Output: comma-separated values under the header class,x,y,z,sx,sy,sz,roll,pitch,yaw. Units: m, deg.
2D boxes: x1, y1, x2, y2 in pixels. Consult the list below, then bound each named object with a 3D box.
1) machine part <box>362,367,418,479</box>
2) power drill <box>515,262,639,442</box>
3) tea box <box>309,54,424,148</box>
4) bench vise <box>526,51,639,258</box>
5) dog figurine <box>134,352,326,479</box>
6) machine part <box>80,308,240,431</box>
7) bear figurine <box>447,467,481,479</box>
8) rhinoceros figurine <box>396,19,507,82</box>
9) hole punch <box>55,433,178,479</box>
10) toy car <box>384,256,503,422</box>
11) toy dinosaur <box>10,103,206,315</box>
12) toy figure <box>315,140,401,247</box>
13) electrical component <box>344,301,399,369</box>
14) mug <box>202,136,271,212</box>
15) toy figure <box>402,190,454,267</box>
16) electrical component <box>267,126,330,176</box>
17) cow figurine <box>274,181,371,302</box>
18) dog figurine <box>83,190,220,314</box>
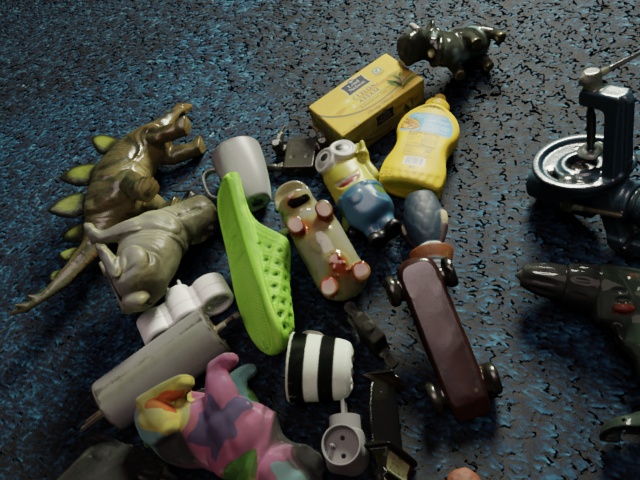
class,x,y,z,sx,sy,sz,roll,pitch,yaw
machine part,0.080,0.219,0.621,0.039,0.084,0.139,-27,43,27
power drill,0.349,0.123,0.616,0.232,0.085,0.207,3,52,12
tea box,0.079,-0.220,0.888,0.169,0.068,0.098,-39,59,-10
bench vise,0.353,-0.092,0.653,0.129,0.240,0.224,-33,38,-14
dog figurine,-0.102,0.252,0.621,0.192,0.108,0.219,-26,60,-4
machine part,-0.208,0.169,0.712,0.243,0.079,0.079,-37,58,-10
bear figurine,0.127,0.337,0.502,0.120,0.131,0.196,-17,51,6
rhinoceros figurine,0.213,-0.319,0.878,0.190,0.073,0.112,-18,53,-29
hole punch,-0.247,0.311,0.640,0.142,0.092,0.116,12,32,23
toy car,0.149,0.116,0.658,0.089,0.053,0.202,-21,77,1
toy dinosaur,-0.327,-0.077,0.880,0.199,0.104,0.471,1,50,23
toy figure,0.053,-0.067,0.795,0.082,0.089,0.180,-23,65,-17
electrical component,0.066,0.121,0.684,0.021,0.063,0.094,-36,59,-10
mug,-0.130,-0.096,0.855,0.110,0.080,0.107,-23,66,-7
toy figure,0.151,0.004,0.740,0.058,0.064,0.154,10,59,-27
electrical component,-0.035,-0.147,0.883,0.102,0.045,0.078,6,59,16
cow figurine,-0.002,-0.002,0.756,0.085,0.127,0.195,-30,71,-5
dog figurine,-0.214,0.013,0.770,0.190,0.121,0.172,-24,56,-23
